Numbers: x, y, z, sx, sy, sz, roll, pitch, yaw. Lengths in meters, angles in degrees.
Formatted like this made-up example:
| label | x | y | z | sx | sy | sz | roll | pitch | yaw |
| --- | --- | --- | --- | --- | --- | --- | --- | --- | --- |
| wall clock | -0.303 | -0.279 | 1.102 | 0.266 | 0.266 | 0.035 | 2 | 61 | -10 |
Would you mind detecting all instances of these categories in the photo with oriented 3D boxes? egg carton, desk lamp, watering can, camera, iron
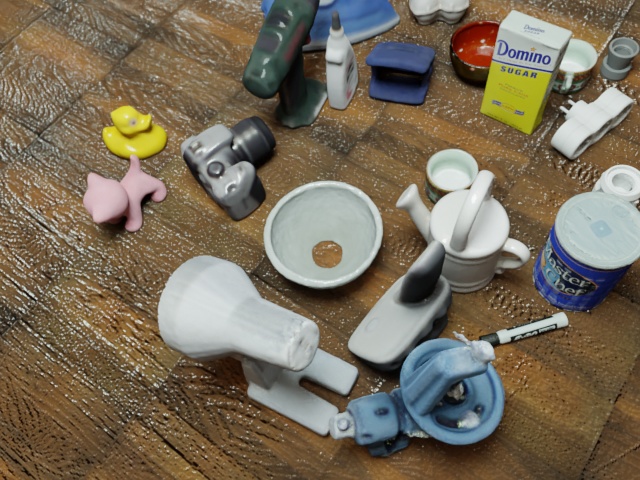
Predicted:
| label | x | y | z | sx | sy | sz | roll | pitch | yaw |
| --- | --- | --- | --- | --- | --- | --- | --- | --- | --- |
| egg carton | 0.216 | -0.464 | 1.047 | 0.107 | 0.069 | 0.150 | 0 | 62 | 7 |
| desk lamp | -0.066 | 0.123 | 0.682 | 0.202 | 0.214 | 0.118 | 22 | 67 | 18 |
| watering can | 0.182 | -0.016 | 0.736 | 0.172 | 0.194 | 0.101 | 5 | 62 | 10 |
| camera | -0.131 | -0.130 | 0.892 | 0.137 | 0.101 | 0.143 | -38 | 63 | -13 |
| iron | 0.012 | -0.430 | 1.014 | 0.258 | 0.142 | 0.118 | -5 | 61 | 5 |

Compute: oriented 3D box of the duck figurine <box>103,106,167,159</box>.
| label | x | y | z | sx | sy | sz | roll | pitch | yaw |
| --- | --- | --- | --- | --- | --- | --- | --- | --- | --- |
| duck figurine | -0.318 | -0.187 | 0.955 | 0.104 | 0.086 | 0.077 | -1 | 61 | 7 |

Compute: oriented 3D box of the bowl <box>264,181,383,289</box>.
| label | x | y | z | sx | sy | sz | roll | pitch | yaw |
| --- | --- | --- | --- | --- | --- | --- | --- | --- | --- |
| bowl | 0.008 | 0.003 | 0.817 | 0.167 | 0.075 | 0.167 | -3 | 61 | 6 |

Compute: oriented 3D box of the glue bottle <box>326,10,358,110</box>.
| label | x | y | z | sx | sy | sz | roll | pitch | yaw |
| --- | --- | --- | --- | --- | --- | --- | --- | --- | --- |
| glue bottle | 0.031 | -0.293 | 0.919 | 0.037 | 0.173 | 0.078 | 12 | 64 | 14 |

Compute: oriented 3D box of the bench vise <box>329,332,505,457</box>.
| label | x | y | z | sx | sy | sz | roll | pitch | yaw |
| --- | --- | --- | --- | --- | --- | --- | --- | --- | --- |
| bench vise | 0.117 | 0.180 | 0.623 | 0.207 | 0.220 | 0.121 | -33 | 62 | -11 |

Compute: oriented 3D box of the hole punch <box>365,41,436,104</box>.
| label | x | y | z | sx | sy | sz | roll | pitch | yaw |
| --- | --- | --- | --- | --- | --- | --- | --- | --- | --- |
| hole punch | 0.133 | -0.294 | 0.953 | 0.108 | 0.091 | 0.101 | 12 | 64 | 13 |

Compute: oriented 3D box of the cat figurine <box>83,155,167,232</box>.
| label | x | y | z | sx | sy | sz | roll | pitch | yaw |
| --- | --- | --- | --- | --- | --- | --- | --- | --- | --- |
| cat figurine | -0.307 | -0.072 | 0.873 | 0.067 | 0.118 | 0.128 | 22 | 67 | 18 |

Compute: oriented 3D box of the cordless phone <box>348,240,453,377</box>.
| label | x | y | z | sx | sy | sz | roll | pitch | yaw |
| --- | --- | --- | --- | --- | --- | --- | --- | --- | --- |
| cordless phone | 0.099 | 0.080 | 0.700 | 0.094 | 0.185 | 0.148 | 32 | 70 | 22 |

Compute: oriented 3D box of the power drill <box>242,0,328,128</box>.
| label | x | y | z | sx | sy | sz | roll | pitch | yaw |
| --- | --- | --- | --- | --- | --- | --- | --- | --- | --- |
| power drill | -0.040 | -0.291 | 0.906 | 0.075 | 0.209 | 0.230 | 18 | 65 | 17 |
